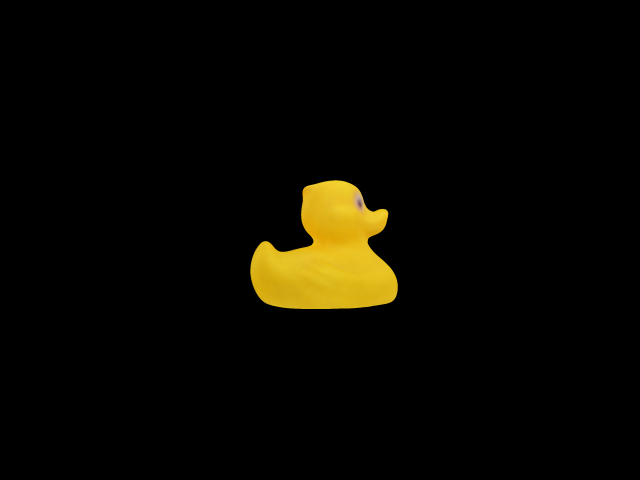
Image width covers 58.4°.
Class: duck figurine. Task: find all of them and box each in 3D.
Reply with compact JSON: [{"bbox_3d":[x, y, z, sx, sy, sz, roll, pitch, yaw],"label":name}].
[{"bbox_3d":[0.004,0.001,0.400,0.105,0.086,0.077,-1,4,-15],"label":"duck figurine"}]
